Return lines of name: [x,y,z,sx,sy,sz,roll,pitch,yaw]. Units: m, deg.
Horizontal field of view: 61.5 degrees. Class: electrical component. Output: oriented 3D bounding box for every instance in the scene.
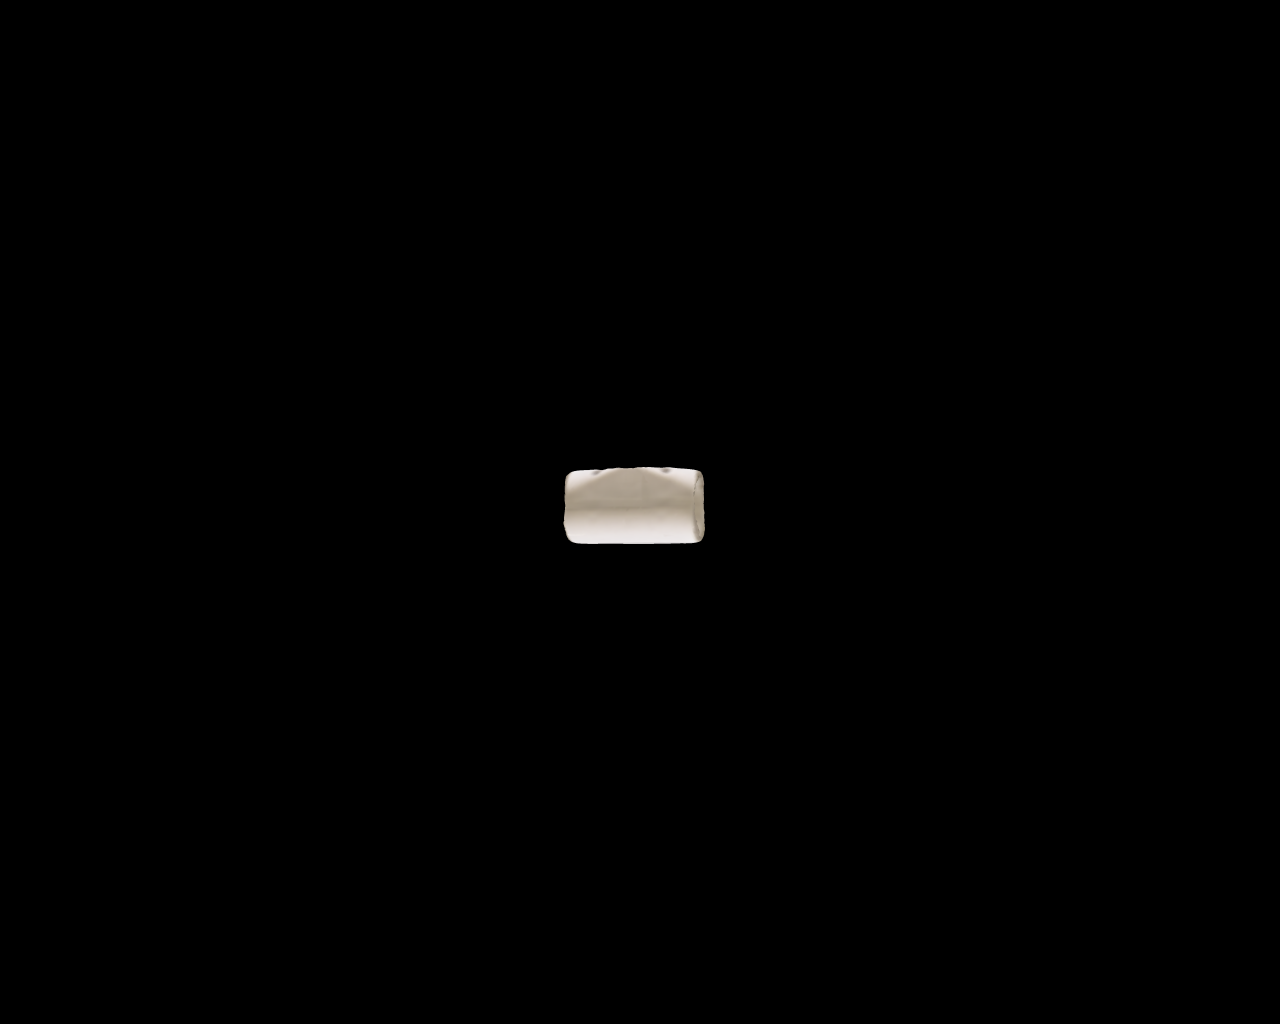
electrical component: [0.001,-0.003,0.650,0.077,0.044,0.079,-1,-3,11]
